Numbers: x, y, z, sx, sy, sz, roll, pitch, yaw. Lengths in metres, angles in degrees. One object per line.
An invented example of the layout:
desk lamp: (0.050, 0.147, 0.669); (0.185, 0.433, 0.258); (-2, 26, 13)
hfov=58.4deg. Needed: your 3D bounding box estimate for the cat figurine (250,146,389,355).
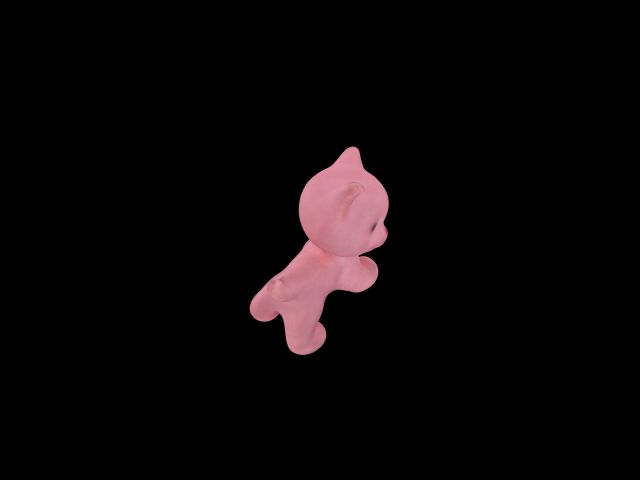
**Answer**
cat figurine: (0.004, 0.001, 0.400); (0.067, 0.118, 0.128); (32, 64, 18)
